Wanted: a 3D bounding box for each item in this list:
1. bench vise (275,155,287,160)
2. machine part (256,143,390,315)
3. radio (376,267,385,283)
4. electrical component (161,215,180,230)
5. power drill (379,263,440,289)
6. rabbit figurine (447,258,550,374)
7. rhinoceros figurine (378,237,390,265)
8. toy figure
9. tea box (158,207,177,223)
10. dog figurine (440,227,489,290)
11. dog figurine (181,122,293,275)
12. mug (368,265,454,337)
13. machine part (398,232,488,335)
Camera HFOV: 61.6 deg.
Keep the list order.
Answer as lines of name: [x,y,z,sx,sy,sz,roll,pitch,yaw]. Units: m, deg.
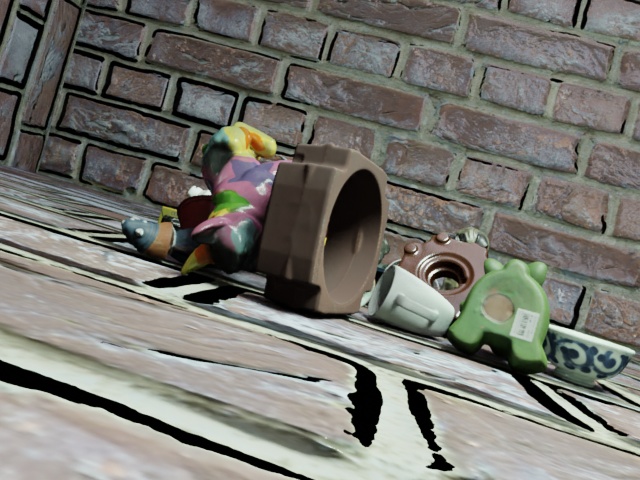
bench vise: [-0.060,-0.105,1.117,0.129,0.241,0.223,36,-46,-7]
machine part: [0.009,-0.010,0.685,0.087,0.201,0.201,13,-1,27]
radio: [0.037,0.067,0.976,0.131,0.073,0.229,17,2,25]
electrical component: [-0.222,-0.001,0.977,0.134,0.058,0.115,16,2,-25]
power drill: [0.204,0.111,1.166,0.232,0.086,0.207,24,7,22]
rabbit figurine: [0.246,0.101,0.729,0.121,0.159,0.170,6,-19,22]
rhinoceros figurine: [0.078,0.049,1.165,0.073,0.112,0.190,43,-39,3]
toy figure: [-0.201,0.005,0.752,0.154,0.057,0.064,11,-10,-23]
tea box: [-0.254,-0.017,1.138,0.098,0.068,0.169,16,-1,22]
dog figurine: [0.285,0.077,1.039,0.121,0.190,0.172,17,-2,13]
dog figurine: [-0.121,-0.049,0.708,0.192,0.108,0.219,37,43,6]
mug: [0.135,0.091,0.748,0.107,0.080,0.109,25,-7,-9]
machine part: [0.201,0.068,0.862,0.180,0.179,0.056,16,-37,25]
